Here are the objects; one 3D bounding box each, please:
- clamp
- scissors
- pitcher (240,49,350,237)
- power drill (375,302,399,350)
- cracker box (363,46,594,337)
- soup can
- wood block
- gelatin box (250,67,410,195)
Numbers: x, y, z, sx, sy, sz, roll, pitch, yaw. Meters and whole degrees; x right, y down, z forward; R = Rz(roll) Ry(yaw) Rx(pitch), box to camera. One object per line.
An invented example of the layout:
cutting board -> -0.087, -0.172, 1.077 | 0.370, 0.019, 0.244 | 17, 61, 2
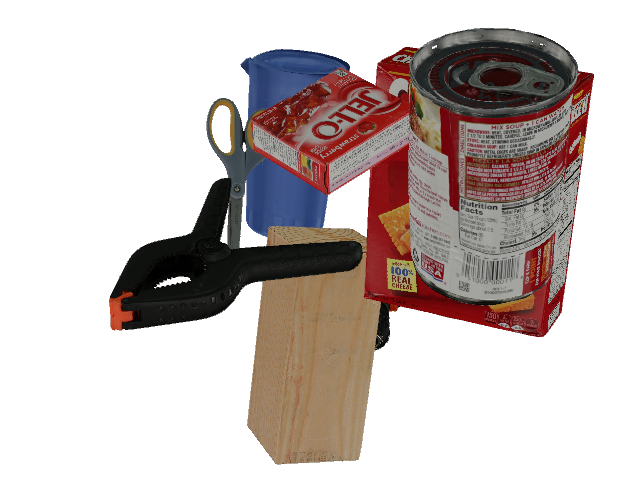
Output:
clamp -> -0.093, 0.012, 0.868 | 0.209, 0.036, 0.165 | -24, 41, -36
scissors -> -0.079, -0.068, 1.226 | 0.096, 0.202, 0.016 | -11, -6, -15
pitcher -> -0.028, -0.126, 1.426 | 0.144, 0.243, 0.149 | -4, 24, -22
power drill -> 0.115, 0.060, 1.192 | 0.187, 0.057, 0.184 | -3, 28, -3
cracker box -> 0.125, -0.039, 0.884 | 0.164, 0.214, 0.072 | 13, 26, 23
soup can -> 0.073, -0.031, 0.462 | 0.068, 0.102, 0.068 | -3, 38, 2
wood block -> -0.005, 0.098, 1.015 | 0.090, 0.206, 0.091 | 2, 14, -22
gelatin box -> 0.010, -0.075, 0.713 | 0.089, 0.030, 0.073 | -34, 50, -29
